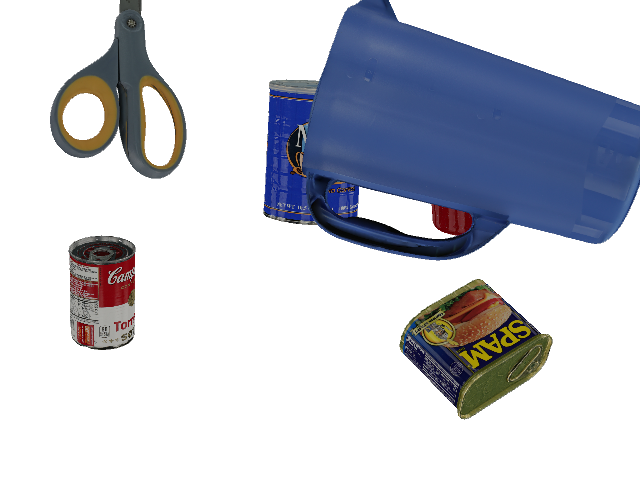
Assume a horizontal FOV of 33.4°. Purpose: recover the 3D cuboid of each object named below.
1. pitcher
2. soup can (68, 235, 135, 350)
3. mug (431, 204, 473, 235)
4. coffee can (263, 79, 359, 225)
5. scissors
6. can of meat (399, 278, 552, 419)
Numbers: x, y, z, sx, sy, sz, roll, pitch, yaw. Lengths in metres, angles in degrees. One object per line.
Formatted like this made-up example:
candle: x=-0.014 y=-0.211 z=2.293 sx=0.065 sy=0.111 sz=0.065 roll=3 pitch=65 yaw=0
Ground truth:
pitcher: x=0.110 y=-0.070 z=0.800 sx=0.243 sy=0.149 sz=0.145 roll=17 pitch=42 yaw=4
soup can: x=-0.228 y=0.055 z=1.115 sx=0.068 sy=0.102 sz=0.068 roll=4 pitch=22 yaw=-2
mug: x=0.176 y=-0.059 z=1.222 sx=0.117 sy=0.081 sz=0.093 roll=-21 pitch=27 yaw=-36
coffee can: x=-0.007 y=-0.095 z=1.125 sx=0.103 sy=0.140 sz=0.103 roll=3 pitch=12 yaw=-1
scissors: x=-0.143 y=-0.133 z=0.704 sx=0.096 sy=0.202 sz=0.016 roll=-10 pitch=-14 yaw=-28
can of meat: x=0.131 y=0.090 z=0.911 sx=0.102 sy=0.057 sz=0.084 roll=-27 pitch=53 yaw=-25
